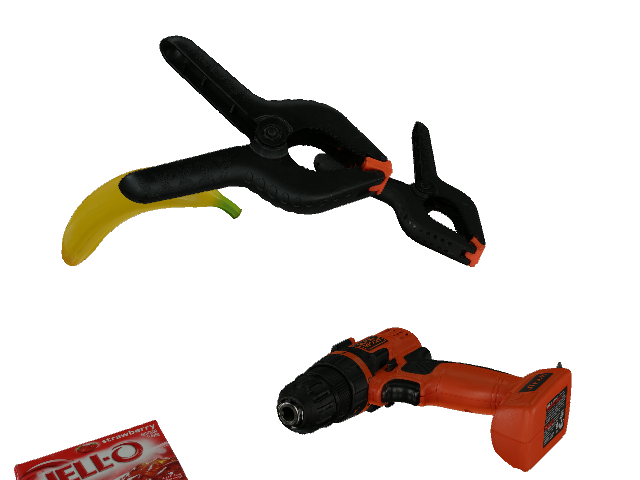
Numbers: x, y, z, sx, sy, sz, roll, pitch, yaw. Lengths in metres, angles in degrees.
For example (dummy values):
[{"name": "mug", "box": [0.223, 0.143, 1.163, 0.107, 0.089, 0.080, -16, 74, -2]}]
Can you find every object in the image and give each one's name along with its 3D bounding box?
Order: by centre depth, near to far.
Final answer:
[{"name": "gelatin box", "box": [-0.124, 0.144, 0.611, 0.089, 0.030, 0.073, -15, 27, -19]}, {"name": "clamp", "box": [-0.039, -0.071, 0.688, 0.171, 0.120, 0.039, 7, -19, -13]}, {"name": "power drill", "box": [0.082, 0.119, 0.809, 0.188, 0.057, 0.184, 11, 18, 30]}, {"name": "banana", "box": [-0.167, -0.025, 0.946, 0.198, 0.069, 0.037, -14, 16, 29]}, {"name": "clamp", "box": [0.101, -0.049, 1.191, 0.164, 0.210, 0.036, -15, -37, -27]}]
